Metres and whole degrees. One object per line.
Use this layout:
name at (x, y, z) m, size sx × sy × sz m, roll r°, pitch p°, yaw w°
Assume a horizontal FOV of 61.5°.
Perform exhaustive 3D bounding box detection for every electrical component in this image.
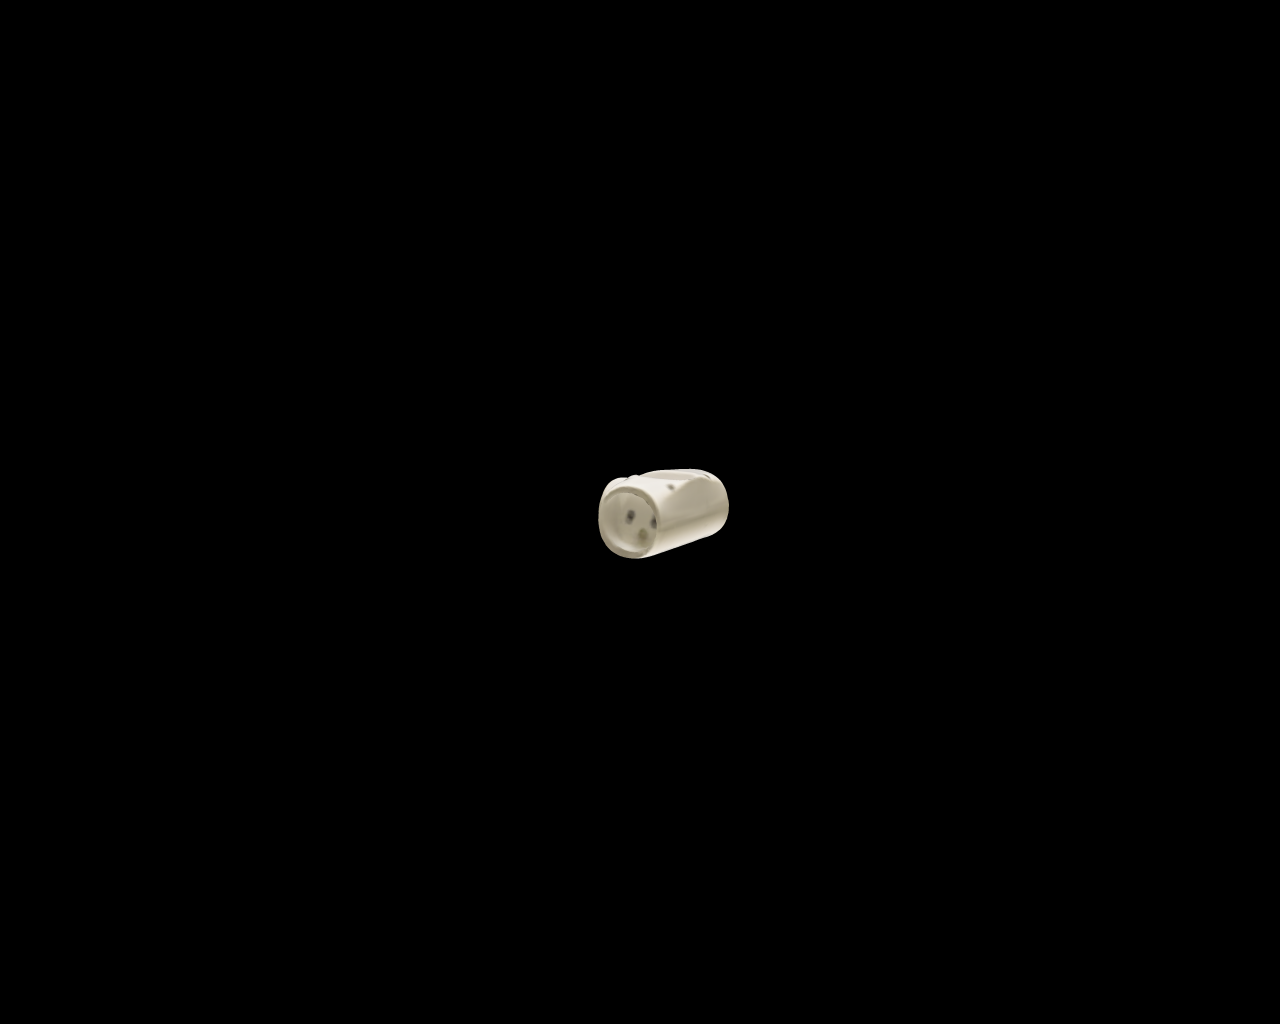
electrical component at (0.001, -0.003, 0.650) m, size 0.079 × 0.043 × 0.077 m, roll 8°, pitch 14°, yaw 35°
